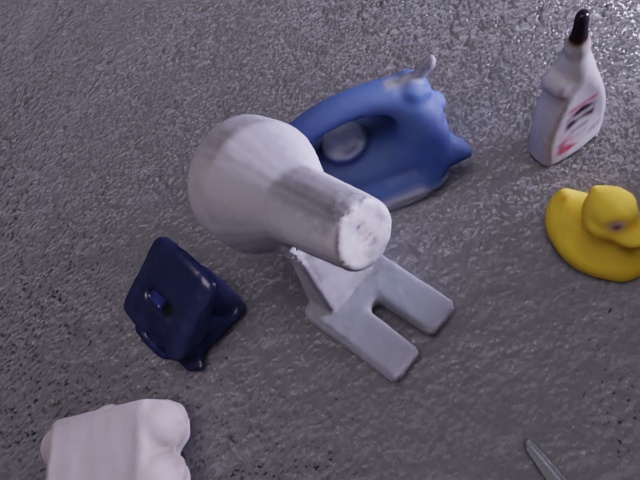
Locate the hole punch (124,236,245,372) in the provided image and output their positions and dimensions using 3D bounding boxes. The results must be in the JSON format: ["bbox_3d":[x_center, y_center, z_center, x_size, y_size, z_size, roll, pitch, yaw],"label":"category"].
[{"bbox_3d":[-0.149,0.067,0.595,0.108,0.091,0.101,35,77,31],"label":"hole punch"}]

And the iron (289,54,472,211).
[{"bbox_3d":[0.019,-0.099,0.603,0.258,0.142,0.118,-21,57,6],"label":"iron"}]

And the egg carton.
[{"bbox_3d":[-0.193,0.211,0.542,0.150,0.069,0.107,-16,58,9],"label":"egg carton"}]

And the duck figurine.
[{"bbox_3d":[0.253,-0.019,0.515,0.077,0.086,0.104,-40,58,-6],"label":"duck figurine"}]

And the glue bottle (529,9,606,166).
[{"bbox_3d":[0.236,-0.144,0.539,0.078,0.173,0.037,-38,57,-5],"label":"glue bottle"}]

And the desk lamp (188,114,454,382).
[{"bbox_3d":[0.005,0.002,0.508,0.202,0.214,0.118,32,76,30],"label":"desk lamp"}]
